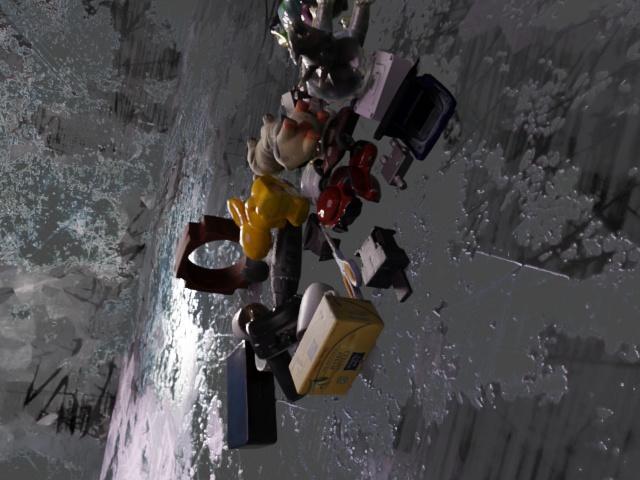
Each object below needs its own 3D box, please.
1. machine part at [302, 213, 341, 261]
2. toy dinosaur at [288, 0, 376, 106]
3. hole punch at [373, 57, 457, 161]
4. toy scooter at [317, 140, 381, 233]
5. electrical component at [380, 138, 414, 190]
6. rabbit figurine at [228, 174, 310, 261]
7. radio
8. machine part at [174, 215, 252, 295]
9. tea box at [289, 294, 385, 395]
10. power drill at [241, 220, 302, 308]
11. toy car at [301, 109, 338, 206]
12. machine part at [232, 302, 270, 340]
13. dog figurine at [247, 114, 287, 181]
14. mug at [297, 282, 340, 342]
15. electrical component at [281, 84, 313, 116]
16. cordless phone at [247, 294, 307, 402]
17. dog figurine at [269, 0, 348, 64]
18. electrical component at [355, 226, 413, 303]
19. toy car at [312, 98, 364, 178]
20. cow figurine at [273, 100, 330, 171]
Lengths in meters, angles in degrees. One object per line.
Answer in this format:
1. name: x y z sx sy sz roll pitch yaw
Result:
1. machine part: -0.002 -0.003 1.088 0.084 0.039 0.139 -66 29 15
2. toy dinosaur: 0.028 -0.349 1.027 0.405 0.131 0.192 -67 -13 -80
3. hole punch: 0.149 -0.198 0.836 0.116 0.092 0.142 -68 2 -58
4. toy scooter: 0.058 -0.080 0.957 0.183 0.075 0.135 -60 29 26
5. electrical component: 0.130 -0.126 0.895 0.063 0.021 0.094 -61 32 31
6. rabbit figurine: -0.128 -0.045 1.135 0.163 0.122 0.173 35 115 36
7. radio: -0.160 0.357 1.230 0.131 0.073 0.229 -45 42 49
8. machine part: -0.261 0.040 1.385 0.201 0.201 0.087 -63 30 31
9. tea box: 0.025 0.181 0.910 0.169 0.098 0.068 -67 29 26
10. power drill: -0.110 0.062 1.225 0.207 0.086 0.232 -8 72 65
11. toy car: 0.002 -0.170 1.114 0.074 0.056 0.201 5 85 62
12. machine part: -0.159 0.189 1.233 0.243 0.079 0.079 135 139 -71
13. dog figurine: -0.100 -0.195 1.197 0.191 0.121 0.172 -117 42 -72
14. mug: 0.003 0.128 0.991 0.109 0.081 0.107 124 154 -45
15. electrical component: -0.051 -0.314 1.213 0.102 0.045 0.078 -7 104 65
16. cordless phone: -0.050 0.214 1.066 0.184 0.147 0.088 60 177 7
17. dog figurine: -0.028 -0.508 1.241 0.219 0.192 0.108 91 -164 -66
18. electrical component: 0.104 0.045 0.861 0.074 0.048 0.119 -56 34 39
19. toy car: 0.034 -0.192 0.993 0.089 0.053 0.202 -41 18 38
20. cow figurine: -0.037 -0.192 1.013 0.127 0.085 0.195 -59 8 32
